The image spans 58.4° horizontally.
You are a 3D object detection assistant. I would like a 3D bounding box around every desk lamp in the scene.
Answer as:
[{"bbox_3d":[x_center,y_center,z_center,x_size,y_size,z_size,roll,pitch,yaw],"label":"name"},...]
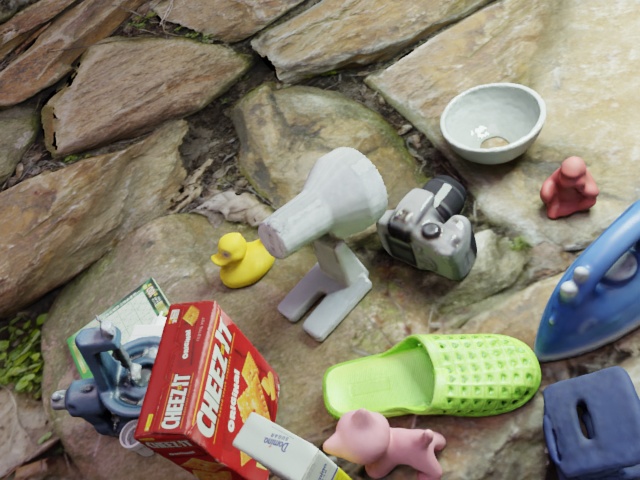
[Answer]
[{"bbox_3d":[0.007,0.003,0.811,0.117,0.214,0.203,28,67,37],"label":"desk lamp"}]

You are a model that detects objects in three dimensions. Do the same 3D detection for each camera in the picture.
[{"bbox_3d":[0.172,-0.033,0.851,0.142,0.101,0.137,24,64,35],"label":"camera"}]

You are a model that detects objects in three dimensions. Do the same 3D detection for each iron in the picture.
[{"bbox_3d":[0.352,0.035,0.696,0.258,0.142,0.118,-39,49,-11],"label":"iron"}]

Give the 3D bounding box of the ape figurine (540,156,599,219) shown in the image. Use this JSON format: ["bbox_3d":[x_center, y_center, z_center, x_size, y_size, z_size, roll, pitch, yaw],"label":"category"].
[{"bbox_3d":[0.360,-0.082,0.822,0.077,0.092,0.076,22,63,34],"label":"ape figurine"}]

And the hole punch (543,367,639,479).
[{"bbox_3d":[0.293,0.203,0.616,0.101,0.091,0.108,-11,49,14],"label":"hole punch"}]

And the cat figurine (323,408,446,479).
[{"bbox_3d":[0.074,0.231,0.663,0.127,0.118,0.067,-4,51,19],"label":"cat figurine"}]

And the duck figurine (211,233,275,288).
[{"bbox_3d":[-0.129,0.021,0.938,0.104,0.086,0.077,-33,48,-6],"label":"duck figurine"}]

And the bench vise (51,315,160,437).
[{"bbox_3d":[-0.278,0.192,0.767,0.207,0.220,0.121,-30,48,-3],"label":"bench vise"}]

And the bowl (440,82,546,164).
[{"bbox_3d":[0.285,-0.179,0.944,0.167,0.075,0.167,-11,49,13],"label":"bowl"}]
